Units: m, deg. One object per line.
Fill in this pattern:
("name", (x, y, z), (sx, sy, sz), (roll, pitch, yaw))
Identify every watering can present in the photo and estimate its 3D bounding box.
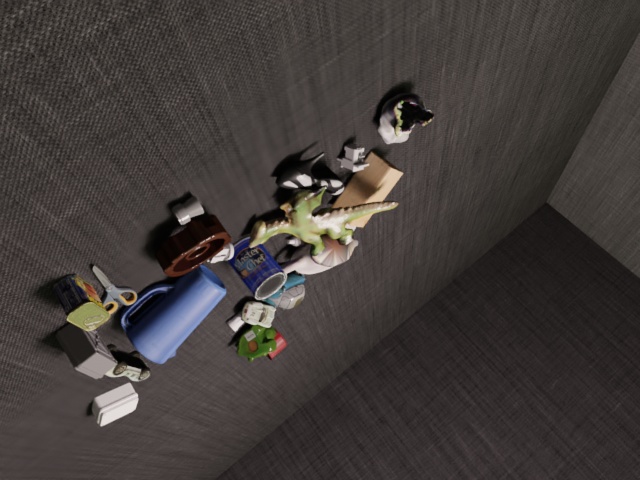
("watering can", (0.030, 0.032, 1.613), (0.351, 0.104, 0.222), (-21, 177, -33))

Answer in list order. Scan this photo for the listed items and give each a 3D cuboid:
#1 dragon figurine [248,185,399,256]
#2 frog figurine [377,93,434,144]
("dragon figurine", (0.004, -0.068, 1.355), (0.410, 0.124, 0.239), (-24, 157, 3))
("frog figurine", (0.211, -0.325, 1.384), (0.138, 0.122, 0.160), (-48, -168, -7))
